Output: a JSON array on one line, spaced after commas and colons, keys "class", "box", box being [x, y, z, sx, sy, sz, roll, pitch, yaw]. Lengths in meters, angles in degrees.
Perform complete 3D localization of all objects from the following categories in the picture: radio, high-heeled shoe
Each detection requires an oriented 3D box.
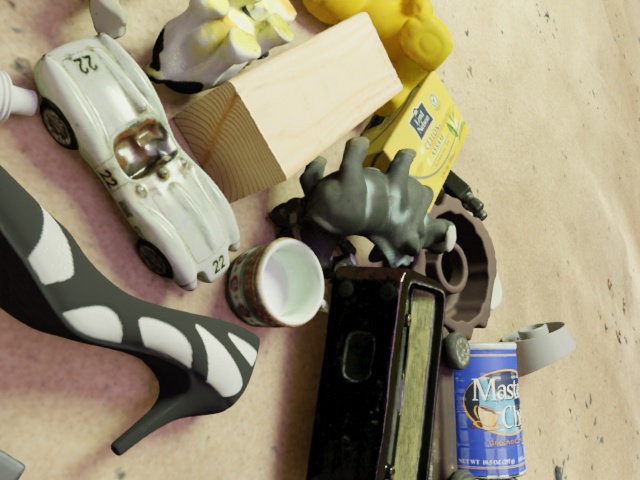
[{"class": "radio", "box": [0.057, 0.140, 0.501, 0.131, 0.073, 0.229, 30, 64, -56]}, {"class": "high-heeled shoe", "box": [-0.130, 0.028, 0.374, 0.145, 0.086, 0.248, -39, 113, -46]}]

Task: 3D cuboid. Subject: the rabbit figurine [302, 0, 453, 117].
[{"class": "rabbit figurine", "box": [0.062, -0.253, 0.602, 0.173, 0.122, 0.162, 32, 52, -11]}]

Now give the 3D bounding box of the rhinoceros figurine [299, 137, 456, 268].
[{"class": "rhinoceros figurine", "box": [0.065, -0.029, 0.520, 0.190, 0.073, 0.112, 13, 66, -44]}]

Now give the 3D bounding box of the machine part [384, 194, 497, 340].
[{"class": "machine part", "box": [0.150, 0.035, 0.661, 0.179, 0.056, 0.179, 11, 74, -41]}]

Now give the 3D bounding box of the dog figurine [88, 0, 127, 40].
[{"class": "dog figurine", "box": [-0.159, -0.266, 0.413, 0.172, 0.121, 0.191, 44, 36, -25]}]

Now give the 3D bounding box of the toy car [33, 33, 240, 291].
[{"class": "toy car", "box": [-0.131, -0.053, 0.405, 0.073, 0.056, 0.201, -46, 113, -40]}]

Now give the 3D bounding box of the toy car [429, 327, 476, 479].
[{"class": "toy car", "box": [0.115, 0.189, 0.569, 0.053, 0.089, 0.202, 14, 73, -42]}]

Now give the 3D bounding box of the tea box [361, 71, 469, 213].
[{"class": "tea box", "box": [0.108, -0.112, 0.644, 0.098, 0.068, 0.169, 50, 52, -25]}]

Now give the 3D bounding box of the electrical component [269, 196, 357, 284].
[{"class": "electrical component", "box": [-0.002, -0.003, 0.528, 0.102, 0.045, 0.078, 54, 51, -21]}]

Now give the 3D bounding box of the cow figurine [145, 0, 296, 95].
[{"class": "cow figurine", "box": [-0.080, -0.176, 0.470, 0.068, 0.098, 0.167, 53, 31, -15]}]

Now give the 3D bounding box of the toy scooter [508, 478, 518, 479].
[{"class": "toy scooter", "box": [0.176, 0.319, 0.589, 0.184, 0.075, 0.135, -38, 133, -38]}]

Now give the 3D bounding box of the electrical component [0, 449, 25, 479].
[{"class": "electrical component", "box": [-0.220, 0.162, 0.269, 0.114, 0.058, 0.134, 46, 53, -30]}]

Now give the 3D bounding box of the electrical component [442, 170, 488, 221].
[{"class": "electrical component", "box": [0.183, -0.065, 0.715, 0.094, 0.021, 0.063, 48, 6, 28]}]
